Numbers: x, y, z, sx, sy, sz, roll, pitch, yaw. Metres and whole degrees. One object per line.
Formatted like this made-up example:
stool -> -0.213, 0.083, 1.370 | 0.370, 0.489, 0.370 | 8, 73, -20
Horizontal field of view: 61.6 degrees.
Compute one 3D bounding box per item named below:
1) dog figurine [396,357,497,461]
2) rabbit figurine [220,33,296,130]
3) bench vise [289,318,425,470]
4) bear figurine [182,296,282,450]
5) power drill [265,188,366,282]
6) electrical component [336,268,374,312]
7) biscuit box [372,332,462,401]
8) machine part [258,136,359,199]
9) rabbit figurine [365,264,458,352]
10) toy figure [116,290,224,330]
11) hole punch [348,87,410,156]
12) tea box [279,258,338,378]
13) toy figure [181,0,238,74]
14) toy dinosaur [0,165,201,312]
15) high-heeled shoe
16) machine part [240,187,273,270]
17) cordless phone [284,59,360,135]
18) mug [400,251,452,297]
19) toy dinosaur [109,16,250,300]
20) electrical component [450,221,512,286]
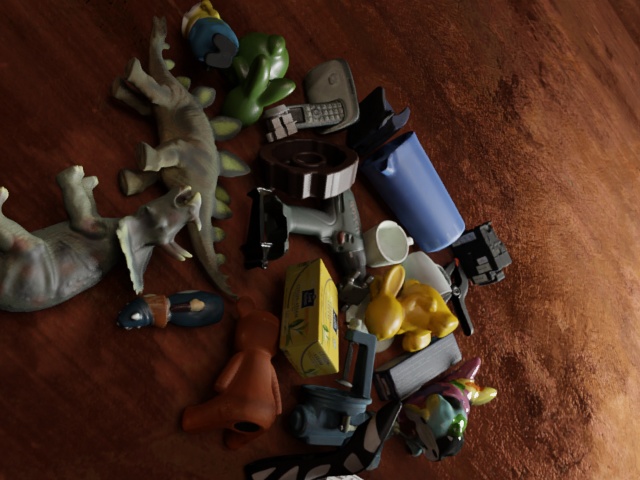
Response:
dog figurine -> 0.253, 0.306, 1.010 | 0.219, 0.191, 0.108 | -27, 85, -24
rabbit figurine -> -0.112, -0.270, 0.957 | 0.121, 0.159, 0.170 | 31, 68, -37
bench vise -> 0.060, 0.256, 0.909 | 0.223, 0.129, 0.240 | 14, 79, -21
bear figurine -> -0.119, 0.198, 0.824 | 0.120, 0.132, 0.196 | 34, 37, -34
power drill -> -0.002, -0.003, 0.983 | 0.207, 0.086, 0.232 | -2, 84, -32
electrical component -> 0.056, 0.093, 0.983 | 0.063, 0.094, 0.021 | 22, 27, -34
biscuit box -> 0.193, 0.246, 1.054 | 0.202, 0.059, 0.063 | -18, 84, -38
machine part -> -0.021, -0.132, 0.967 | 0.179, 0.180, 0.056 | -26, 133, -39
rabbit figurine -> 0.151, 0.128, 0.997 | 0.173, 0.122, 0.162 | -8, 75, -39
toy figure -> -0.222, 0.105, 0.797 | 0.154, 0.064, 0.058 | 3, 38, -31
hole punch -> 0.124, -0.237, 1.127 | 0.092, 0.142, 0.116 | 30, 48, -30
tea box -> -0.014, 0.126, 0.882 | 0.170, 0.068, 0.098 | -90, 160, -44
toy figure -> -0.187, -0.343, 0.923 | 0.089, 0.082, 0.180 | 50, 4, -46
toy dinosaur -> -0.355, 0.021, 0.700 | 0.405, 0.131, 0.192 | -27, 91, -33
high-heeled shoe -> 0.003, 0.309, 0.817 | 0.145, 0.086, 0.248 | 36, 87, 13
machine part -> -0.105, -0.019, 0.904 | 0.039, 0.084, 0.138 | 6, 84, -25
cordless phone -> -0.021, -0.280, 1.072 | 0.184, 0.089, 0.146 | -9, 81, -19
mug -> 0.221, 0.075, 1.118 | 0.109, 0.081, 0.107 | -18, 72, -31
toy dinosaur -> -0.212, -0.126, 0.858 | 0.198, 0.105, 0.471 | -5, 86, -41
electrical component -> 0.359, 0.036, 1.211 | 0.058, 0.115, 0.134 | -22, 89, -35
